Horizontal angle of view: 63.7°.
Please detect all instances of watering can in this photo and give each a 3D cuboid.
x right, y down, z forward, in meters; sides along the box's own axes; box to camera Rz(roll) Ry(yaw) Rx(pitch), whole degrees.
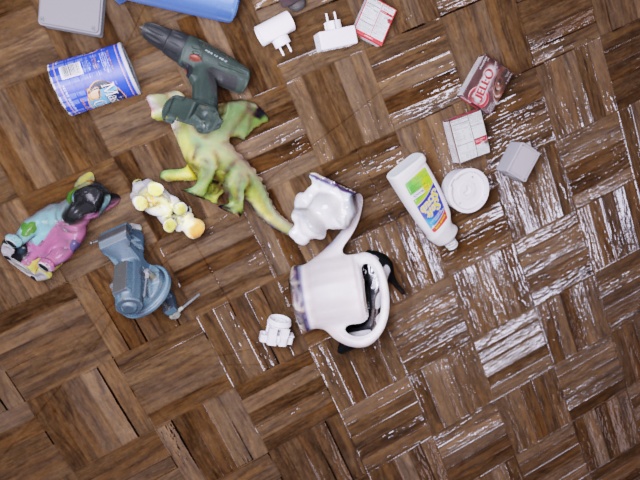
[{"bbox_3d":[0.035,0.075,1.182,0.224,0.103,0.352,-10,75,4],"label":"watering can"}]

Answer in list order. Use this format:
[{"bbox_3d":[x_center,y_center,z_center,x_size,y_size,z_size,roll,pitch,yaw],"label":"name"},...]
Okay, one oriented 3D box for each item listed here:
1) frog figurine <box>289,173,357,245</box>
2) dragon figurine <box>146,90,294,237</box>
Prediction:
[{"bbox_3d":[0.003,-0.058,1.147,0.137,0.123,0.158,25,97,-4],"label":"frog figurine"},{"bbox_3d":[-0.183,-0.183,1.095,0.407,0.122,0.244,24,86,-26],"label":"dragon figurine"}]
